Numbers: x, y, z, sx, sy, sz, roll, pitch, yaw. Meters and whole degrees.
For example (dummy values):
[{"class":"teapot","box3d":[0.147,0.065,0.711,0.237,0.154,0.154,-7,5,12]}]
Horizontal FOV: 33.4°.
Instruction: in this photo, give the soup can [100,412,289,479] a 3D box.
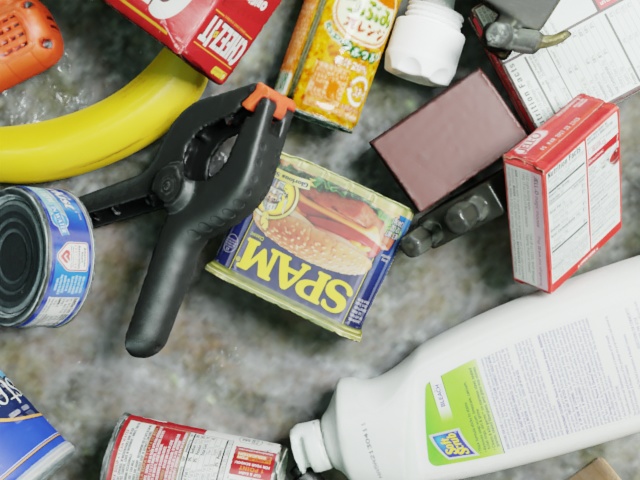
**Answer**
[{"class":"soup can","box3d":[-0.075,0.147,0.641,0.102,0.068,0.068,10,93,4]}]

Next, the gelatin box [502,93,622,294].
[{"class":"gelatin box","box3d":[0.137,-0.026,0.598,0.073,0.030,0.089,-38,133,-29]}]

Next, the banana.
[{"class":"banana","box3d":[-0.142,-0.076,0.658,0.198,0.037,0.070,-29,69,4]}]

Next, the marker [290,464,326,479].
[{"class":"marker","box3d":[0.027,0.183,0.657,0.121,0.020,0.020,45,95,2]}]

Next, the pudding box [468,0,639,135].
[{"class":"pudding box","box3d":[0.156,-0.121,0.627,0.113,0.039,0.090,-27,90,8]}]

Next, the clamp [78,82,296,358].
[{"class":"clamp","box3d":[-0.086,-0.029,0.626,0.120,0.039,0.171,43,100,27]}]

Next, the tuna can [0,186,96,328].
[{"class":"tuna can","box3d":[-0.173,0.010,0.641,0.086,0.033,0.086,-3,85,42]}]

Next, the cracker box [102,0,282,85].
[{"class":"cracker box","box3d":[-0.065,-0.225,0.609,0.164,0.072,0.214,38,94,19]}]

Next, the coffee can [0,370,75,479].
[{"class":"coffee can","box3d":[-0.232,0.110,0.636,0.103,0.103,0.140,-44,88,5]}]

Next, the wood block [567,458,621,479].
[{"class":"wood block","box3d":[0.154,0.195,0.552,0.091,0.206,0.090,-36,89,4]}]

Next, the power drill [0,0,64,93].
[{"class":"power drill","box3d":[-0.273,-0.153,0.656,0.184,0.057,0.187,-25,92,2]}]

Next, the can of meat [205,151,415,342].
[{"class":"can of meat","box3d":[-0.004,0.001,0.636,0.102,0.057,0.084,25,92,4]}]

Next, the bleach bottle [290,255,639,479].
[{"class":"bleach bottle","box3d":[0.102,0.083,0.627,0.251,0.068,0.102,-17,90,8]}]

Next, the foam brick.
[{"class":"foam brick","box3d":[0.075,-0.058,0.628,0.078,0.053,0.051,-34,89,5]}]
